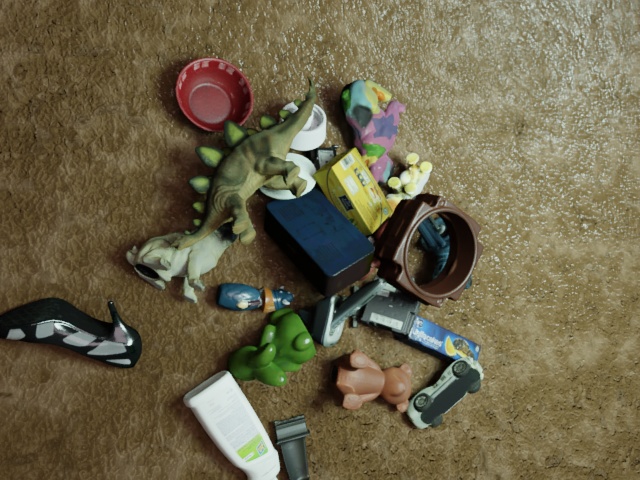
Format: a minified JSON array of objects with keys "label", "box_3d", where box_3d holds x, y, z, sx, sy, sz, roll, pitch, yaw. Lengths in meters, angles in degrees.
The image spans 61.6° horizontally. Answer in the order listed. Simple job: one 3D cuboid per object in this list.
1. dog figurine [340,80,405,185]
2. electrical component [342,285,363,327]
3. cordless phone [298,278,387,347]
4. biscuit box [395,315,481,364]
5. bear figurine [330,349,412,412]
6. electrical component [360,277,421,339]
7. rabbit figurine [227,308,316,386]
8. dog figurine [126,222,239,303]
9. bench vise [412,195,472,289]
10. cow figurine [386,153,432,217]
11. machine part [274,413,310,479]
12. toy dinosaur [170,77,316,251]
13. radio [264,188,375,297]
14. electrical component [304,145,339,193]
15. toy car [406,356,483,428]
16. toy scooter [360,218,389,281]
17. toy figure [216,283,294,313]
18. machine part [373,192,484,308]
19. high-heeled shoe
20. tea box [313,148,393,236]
[{"label":"dog figurine","box_3d":[0.106,-0.226,1.219,0.191,0.109,0.219,24,75,-40]},{"label":"electrical component","box_3d":[0.064,0.147,1.192,0.063,0.021,0.094,8,79,-22]},{"label":"cordless phone","box_3d":[0.060,0.134,1.095,0.184,0.146,0.089,-36,74,6]},{"label":"biscuit box","box_3d":[0.274,0.236,1.248,0.202,0.063,0.059,26,71,-18]},{"label":"bear figurine","box_3d":[0.124,0.305,1.138,0.196,0.132,0.120,17,78,-14]},{"label":"electrical component","box_3d":[0.164,0.139,1.190,0.115,0.058,0.134,18,73,16]},{"label":"rabbit figurine","box_3d":[-0.096,0.231,1.053,0.170,0.159,0.121,-26,102,-10]},{"label":"dog figurine","box_3d":[-0.258,0.001,1.046,0.172,0.121,0.190,32,56,-19]},{"label":"bench vise","box_3d":[0.272,0.003,1.243,0.240,0.129,0.223,51,57,-28]},{"label":"cow figurine","box_3d":[0.197,-0.112,1.263,0.068,0.098,0.167,32,74,18]},{"label":"machine part","box_3d":[-0.051,0.429,1.089,0.084,0.039,0.139,-4,82,-29]},{"label":"toy dinosaur","box_3d":[-0.124,-0.152,1.049,0.199,0.105,0.471,37,66,16]},{"label":"radio","box_3d":[-0.002,-0.003,1.097,0.131,0.073,0.230,-26,56,-27]},{"label":"electrical component","box_3d":[0.010,-0.153,1.203,0.075,0.048,0.119,-7,85,-24]},{"label":"toy car","box_3d":[0.283,0.343,1.210,0.202,0.056,0.073,-40,113,-5]},{"label":"toy scooter","box_3d":[0.146,0.015,1.188,0.075,0.135,0.184,44,66,-10]},{"label":"toy figure","box_3d":[-0.131,0.117,1.092,0.154,0.057,0.064,8,56,-19]},{"label":"machine part","box_3d":[0.225,0.022,1.098,0.201,0.087,0.201,32,82,-28]},{"label":"high-heeled shoe","box_3d":[-0.450,0.181,0.954,0.249,0.086,0.145,-7,116,-7]},{"label":"tea box","box_3d":[0.073,-0.100,1.158,0.098,0.068,0.169,-42,108,-38]}]
